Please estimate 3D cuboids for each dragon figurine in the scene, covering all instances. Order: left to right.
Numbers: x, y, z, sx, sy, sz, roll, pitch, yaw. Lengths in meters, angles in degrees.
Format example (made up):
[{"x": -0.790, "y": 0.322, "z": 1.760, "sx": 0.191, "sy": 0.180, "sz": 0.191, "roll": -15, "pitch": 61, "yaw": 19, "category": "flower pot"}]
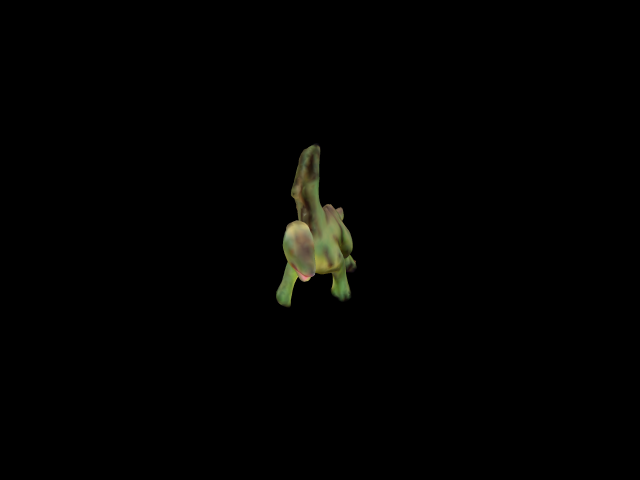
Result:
[{"x": 0.003, "y": -0.043, "z": 0.850, "sx": 0.122, "sy": 0.237, "sz": 0.419, "roll": 4, "pitch": 31, "yaw": 6, "category": "dragon figurine"}]
